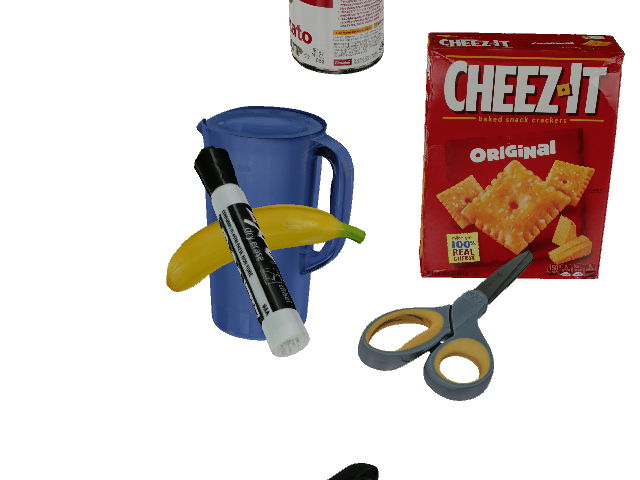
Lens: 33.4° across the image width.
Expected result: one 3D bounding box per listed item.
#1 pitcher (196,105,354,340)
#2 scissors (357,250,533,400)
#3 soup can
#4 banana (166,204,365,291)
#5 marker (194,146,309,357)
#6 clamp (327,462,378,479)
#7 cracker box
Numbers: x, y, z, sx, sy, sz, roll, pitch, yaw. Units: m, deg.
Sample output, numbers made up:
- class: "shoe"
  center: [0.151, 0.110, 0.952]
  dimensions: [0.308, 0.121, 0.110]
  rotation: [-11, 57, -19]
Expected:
- class: "pitcher"
  center: [-0.055, -0.017, 1.159]
  dimensions: [0.144, 0.243, 0.149]
  rotation: [-4, 22, -17]
- class: "scissors"
  center: [0.114, 0.057, 0.734]
  dimensions: [0.201, 0.016, 0.096]
  rotation: [-18, 42, -36]
- class: "soup can"
  center: [0.012, -0.173, 0.723]
  dimensions: [0.068, 0.102, 0.068]
  rotation: [-1, 39, 0]
- class: "banana"
  center: [-0.064, 0.006, 0.902]
  dimensions: [0.198, 0.037, 0.069]
  rotation: [-13, -48, 27]
- class: "marker"
  center: [-0.036, 0.001, 0.518]
  dimensions: [0.020, 0.121, 0.020]
  rotation: [-19, -31, -12]
- class: "clamp"
  center: [-0.046, 0.198, 0.634]
  dimensions: [0.210, 0.036, 0.164]
  rotation: [-4, 28, 1]
- class: "cracker box"
  center: [0.173, -0.072, 0.950]
  dimensions: [0.164, 0.214, 0.072]
  rotation: [1, 24, 3]
